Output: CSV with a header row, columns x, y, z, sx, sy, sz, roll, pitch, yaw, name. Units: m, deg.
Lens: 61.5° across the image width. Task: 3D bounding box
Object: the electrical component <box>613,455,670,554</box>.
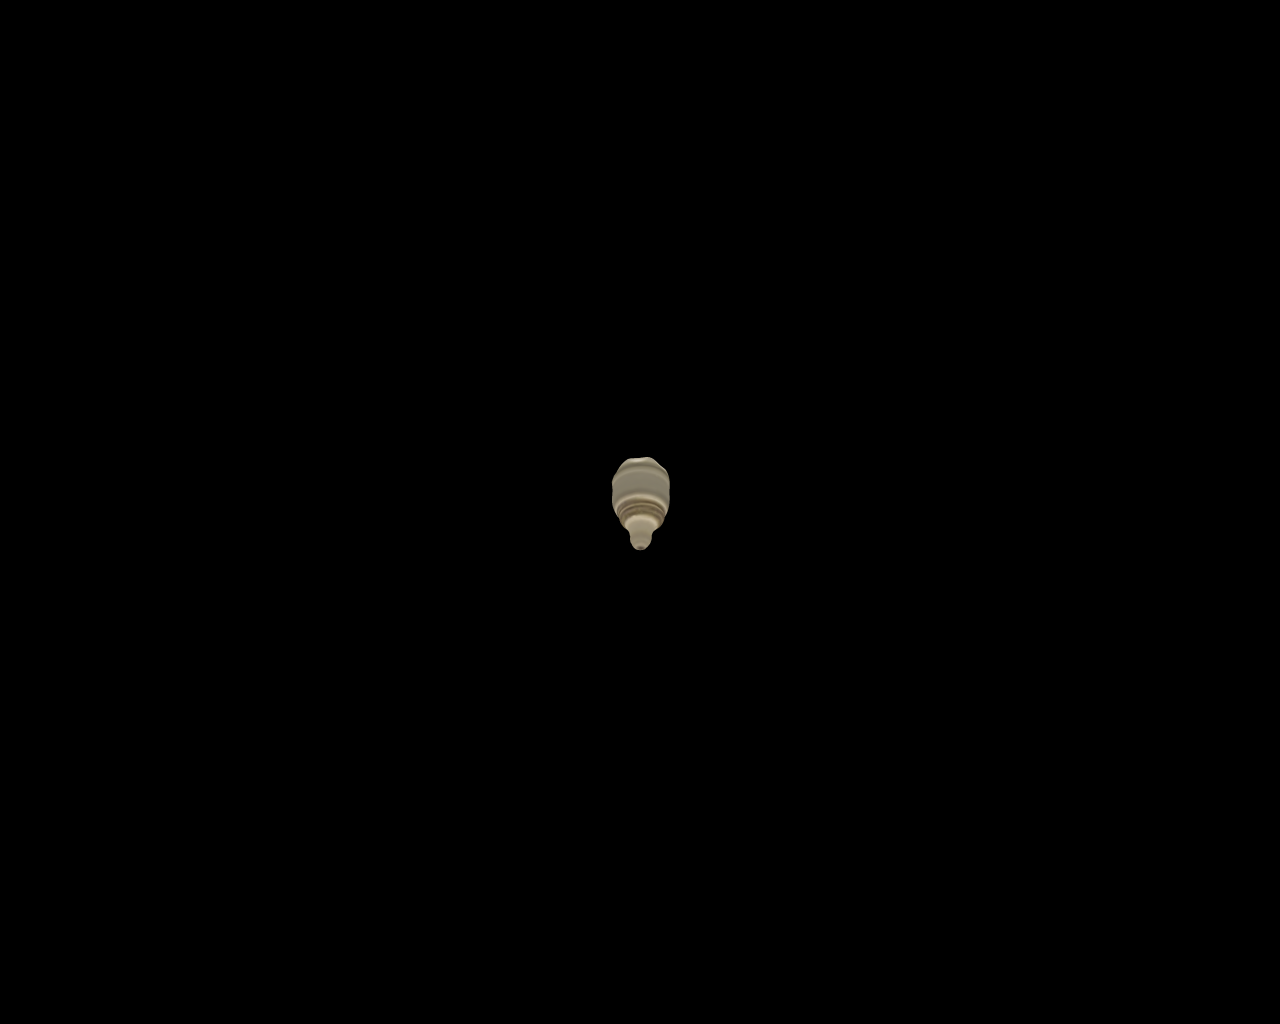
x,y,z,sx,sy,sz,roll,pitch,yaw,name
0.001,-0.003,0.650,0.035,0.061,0.035,0,-37,0,electrical component
